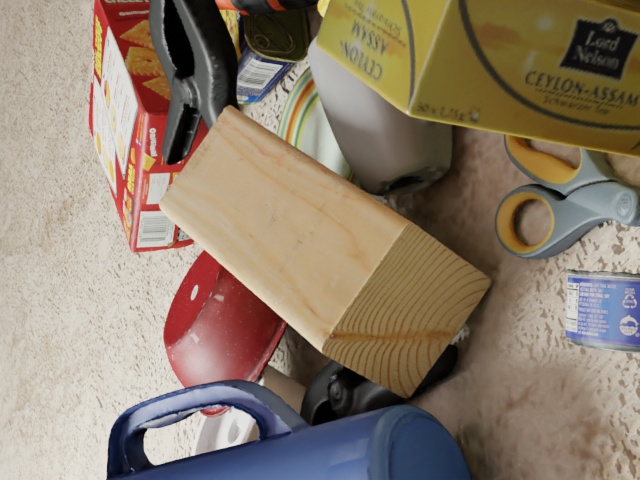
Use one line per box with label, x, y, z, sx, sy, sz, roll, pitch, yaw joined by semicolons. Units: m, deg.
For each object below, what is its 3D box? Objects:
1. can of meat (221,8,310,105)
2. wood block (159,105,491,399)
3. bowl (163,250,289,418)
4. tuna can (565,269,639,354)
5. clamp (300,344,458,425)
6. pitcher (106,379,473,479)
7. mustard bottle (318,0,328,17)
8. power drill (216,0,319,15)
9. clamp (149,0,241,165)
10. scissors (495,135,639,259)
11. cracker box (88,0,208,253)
can of meat;-0.055;-0.173;0.882;0.084;0.057;0.102;-38;53;54
wood block;-0.005;0.001;0.682;0.090;0.090;0.206;-55;43;2
bowl;-0.076;0.053;0.826;0.162;0.055;0.162;-49;23;30
tuna can;0.152;0.031;0.470;0.086;0.086;0.034;2;89;60
clamp;0.023;0.093;0.726;0.172;0.039;0.120;-57;35;30
pitcher;-0.032;0.172;0.658;0.243;0.149;0.145;-24;35;32
mustard bottle;0.057;-0.199;0.680;0.192;0.058;0.096;-36;50;48
power drill;-0.032;-0.263;0.810;0.185;0.057;0.187;3;76;24
clamp;-0.084;-0.111;0.810;0.165;0.036;0.210;37;145;38
scissors;0.148;-0.004;0.549;0.202;0.016;0.096;54;132;49
cracker box;-0.167;-0.119;1.027;0.214;0.072;0.164;-117;30;-42
